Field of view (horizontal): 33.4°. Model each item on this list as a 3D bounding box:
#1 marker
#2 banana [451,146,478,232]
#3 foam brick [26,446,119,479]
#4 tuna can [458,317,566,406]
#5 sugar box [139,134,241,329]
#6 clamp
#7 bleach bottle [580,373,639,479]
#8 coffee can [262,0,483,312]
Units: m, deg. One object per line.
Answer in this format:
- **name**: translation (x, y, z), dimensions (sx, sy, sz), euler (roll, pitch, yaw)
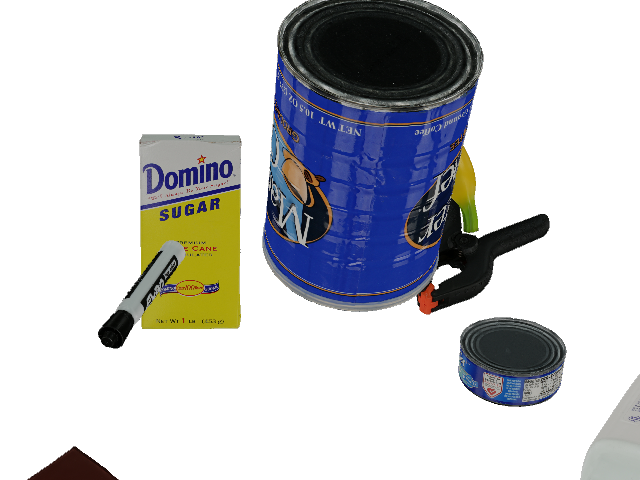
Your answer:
- **marker**: translation (-0.127, 0.038, 0.765), dimensions (0.020, 0.020, 0.121), euler (0, 30, 18)
- **banana**: translation (0.045, -0.078, 0.801), dimensions (0.198, 0.070, 0.037), euler (33, 20, 33)
- **foam brick**: translation (-0.097, 0.138, 0.457), dimensions (0.078, 0.051, 0.052), euler (27, 45, 33)
- **tuna can**: translation (0.156, 0.099, 0.877), dimensions (0.086, 0.034, 0.086), euler (1, 27, -1)
- **sugar box**: translation (-0.119, -0.008, 0.981), dimensions (0.093, 0.176, 0.048), euler (-1, 14, -5)
- **clamp**: translation (0.138, 0.003, 1.077), dimensions (0.120, 0.039, 0.171), euler (28, 52, 32)
- **bleach bottle**: translation (0.247, 0.099, 0.649), dimensions (0.103, 0.068, 0.250), euler (18, 29, 29)
- **coffee can**: translation (0.023, -0.046, 0.571), dimensions (0.102, 0.140, 0.103), euler (4, 44, -4)
